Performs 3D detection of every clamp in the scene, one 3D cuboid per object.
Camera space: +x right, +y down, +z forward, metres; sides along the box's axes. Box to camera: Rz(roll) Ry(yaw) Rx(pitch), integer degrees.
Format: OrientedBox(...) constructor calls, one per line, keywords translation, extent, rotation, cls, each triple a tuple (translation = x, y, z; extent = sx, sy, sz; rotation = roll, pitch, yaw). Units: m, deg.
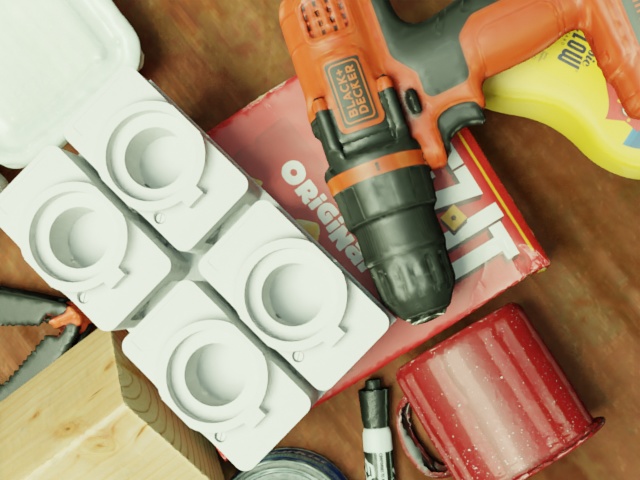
OrientedBox(translation=(-0.230, 0.096, 0.649), extent=(0.210, 0.036, 0.164), rotation=(-18, 89, 10), cls="clamp")

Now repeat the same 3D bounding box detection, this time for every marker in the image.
OrientedBox(translation=(0.036, 0.142, 0.628), extent=(0.020, 0.020, 0.121), rotation=(-5, 89, 6), cls="marker")

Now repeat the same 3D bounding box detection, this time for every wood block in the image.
OrientedBox(translation=(-0.166, 0.153, 0.600), extent=(0.206, 0.090, 0.090), rotation=(-37, 120, 4), cls="wood block")

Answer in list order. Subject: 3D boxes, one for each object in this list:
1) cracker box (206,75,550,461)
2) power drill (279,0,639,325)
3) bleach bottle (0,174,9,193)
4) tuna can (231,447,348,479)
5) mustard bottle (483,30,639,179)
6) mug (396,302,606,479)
OrientedBox(translation=(-0.004, 0.001, 0.608), extent=(0.214, 0.072, 0.164), rotation=(-32, 86, 4), cls="cracker box")
OrientedBox(translation=(0.088, -0.068, 0.539), extent=(0.187, 0.057, 0.184), rotation=(-19, 85, 1), cls="power drill")
OrientedBox(translation=(-0.301, -0.083, 0.602), extent=(0.250, 0.068, 0.103), rotation=(45, 112, -8), cls="bleach bottle")
OrientedBox(translation=(-0.020, 0.167, 0.626), extent=(0.086, 0.033, 0.086), rotation=(0, 89, 6), cls="tuna can")
OrientedBox(translation=(0.171, -0.088, 0.596), extent=(0.191, 0.058, 0.096), rotation=(28, 82, 5), cls="mustard bottle")
OrientedBox(translation=(0.088, 0.093, 0.595), extent=(0.117, 0.093, 0.081), rotation=(-39, 78, 41), cls="mug")
